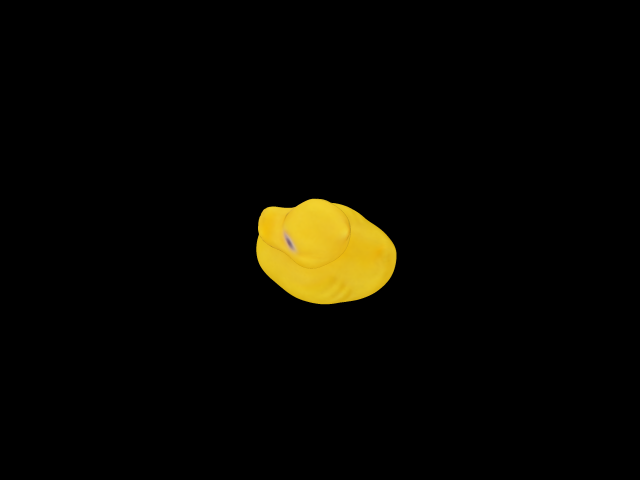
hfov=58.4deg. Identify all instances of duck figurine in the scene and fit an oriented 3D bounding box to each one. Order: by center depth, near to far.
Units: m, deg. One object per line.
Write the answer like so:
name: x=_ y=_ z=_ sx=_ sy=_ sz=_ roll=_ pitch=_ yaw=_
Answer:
duck figurine: x=0.004 y=0.001 z=0.400 sx=0.104 sy=0.086 sz=0.077 roll=13 pitch=74 yaw=4
